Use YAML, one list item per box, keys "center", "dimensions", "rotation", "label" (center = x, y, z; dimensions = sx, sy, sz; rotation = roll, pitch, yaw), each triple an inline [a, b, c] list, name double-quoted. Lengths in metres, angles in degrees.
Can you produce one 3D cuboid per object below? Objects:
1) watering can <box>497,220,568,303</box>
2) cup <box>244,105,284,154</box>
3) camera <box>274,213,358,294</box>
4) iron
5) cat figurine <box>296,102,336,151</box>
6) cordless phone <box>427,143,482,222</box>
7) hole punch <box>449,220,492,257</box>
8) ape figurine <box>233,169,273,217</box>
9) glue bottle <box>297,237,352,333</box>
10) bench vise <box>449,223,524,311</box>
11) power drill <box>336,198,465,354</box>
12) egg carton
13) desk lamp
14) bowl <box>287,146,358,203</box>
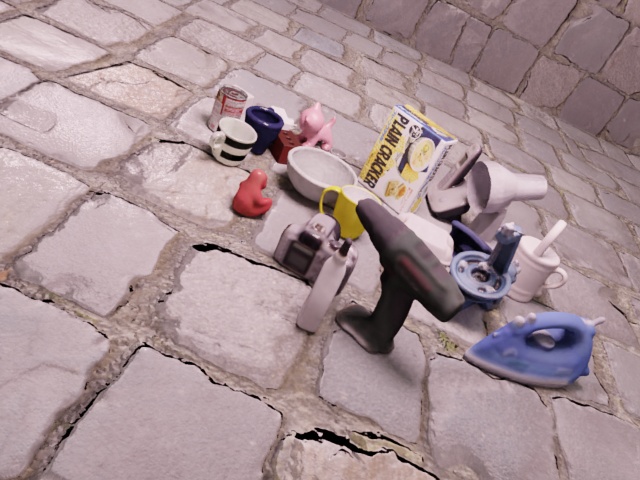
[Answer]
- center: [0.466, 0.031, 1.257]
  dimensions: [0.173, 0.194, 0.101]
  rotation: [27, 32, 1]
  label: "watering can"
- center: [-0.137, -0.254, 1.326]
  dimensions: [0.092, 0.095, 0.118]
  rotation: [23, 32, -5]
  label: "cup"
- center: [0.010, 0.004, 1.057]
  dimensions: [0.143, 0.100, 0.137]
  rotation: [30, 32, 5]
  label: "camera"
- center: [0.399, 0.180, 1.046]
  dimensions: [0.259, 0.141, 0.118]
  rotation: [9, 36, -25]
  label: "iron"
- center: [-0.009, -0.291, 1.448]
  dimensions: [0.128, 0.117, 0.067]
  rotation: [-9, 46, -43]
  label: "cat figurine"
- center: [0.350, -0.147, 1.438]
  dimensions: [0.094, 0.185, 0.147]
  rotation: [18, 33, -14]
  label: "cordless phone"
- center: [0.337, 0.006, 1.298]
  dimensions: [0.108, 0.091, 0.101]
  rotation: [43, 36, 24]
  label: "hole punch"
- center: [-0.127, -0.095, 1.109]
  dimensions: [0.076, 0.092, 0.077]
  rotation: [-10, 47, -44]
  label: "ape figurine"
- center: [0.013, 0.063, 0.906]
  dimensions: [0.037, 0.173, 0.078]
  rotation: [24, 32, -4]
  label: "glue bottle"
- center: [0.334, 0.043, 1.122]
  dimensions: [0.121, 0.219, 0.208]
  rotation: [37, 34, 17]
  label: "bench vise"
- center: [0.110, 0.073, 0.929]
  dimensions: [0.229, 0.208, 0.076]
  rotation: [39, 34, 19]
  label: "power drill"
- center: [0.216, 0.004, 1.234]
  dimensions: [0.150, 0.069, 0.107]
  rotation: [27, 32, 0]
  label: "egg carton"
- center: [0.428, -0.077, 1.367]
  dimensions: [0.204, 0.213, 0.117]
  rotation: [12, 35, -21]
  label: "desk lamp"
- center: [-0.005, -0.133, 1.266]
  dimensions: [0.168, 0.074, 0.167]
  rotation: [19, 33, -12]
  label: "bowl"
